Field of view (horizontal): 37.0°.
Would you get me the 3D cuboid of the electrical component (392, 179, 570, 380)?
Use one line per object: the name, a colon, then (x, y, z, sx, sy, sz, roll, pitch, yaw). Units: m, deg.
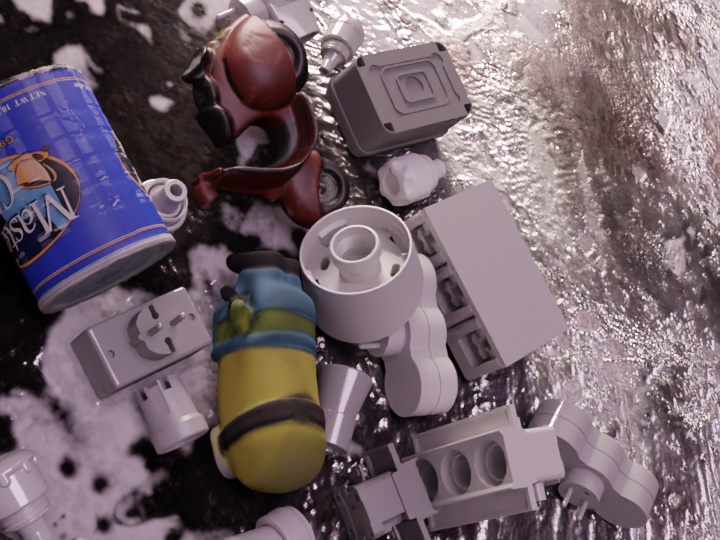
electrical component: (0.103, 0.010, 0.945, 0.089, 0.062, 0.150, -25, 86, -37)

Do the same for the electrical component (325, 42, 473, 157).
electrical component: (0.034, -0.153, 0.968, 0.113, 0.057, 0.078, -19, 82, -37)

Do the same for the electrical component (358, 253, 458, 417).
electrical component: (0.028, 0.052, 0.885, 0.074, 0.052, 0.138, 0, 71, -33)

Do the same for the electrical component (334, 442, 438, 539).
electrical component: (0.018, 0.180, 0.834, 0.064, 0.042, 0.081, -17, 81, -33)

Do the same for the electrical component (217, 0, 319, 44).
electrical component: (-0.086, -0.222, 0.925, 0.079, 0.043, 0.077, -31, 94, -29)

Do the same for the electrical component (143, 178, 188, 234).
electrical component: (-0.149, -0.048, 0.803, 0.043, 0.062, 0.043, 13, 65, -29)

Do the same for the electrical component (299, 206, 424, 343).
electrical component: (0.000, 0.000, 0.860, 0.099, 0.064, 0.099, -5, 52, 7)

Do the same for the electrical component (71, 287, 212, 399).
electrical component: (-0.147, 0.046, 0.758, 0.083, 0.076, 0.047, -26, 87, -37)

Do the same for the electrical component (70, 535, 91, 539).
electrical component: (-0.173, 0.221, 0.689, 0.066, 0.047, 0.076, 30, 55, -19)

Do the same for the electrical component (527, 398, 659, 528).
electrical component: (0.197, 0.184, 0.943, 0.138, 0.052, 0.073, 42, 54, -12)

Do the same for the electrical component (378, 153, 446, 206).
electrical component: (0.050, -0.084, 0.959, 0.062, 0.043, 0.043, -22, 84, -38)

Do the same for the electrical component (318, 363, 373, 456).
electrical component: (-0.019, 0.111, 0.839, 0.044, 0.044, 0.065, 27, 64, -22)

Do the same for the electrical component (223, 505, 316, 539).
electrical component: (-0.065, 0.199, 0.769, 0.055, 0.045, 0.045, -24, 86, -38)

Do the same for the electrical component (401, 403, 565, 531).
electrical component: (0.097, 0.156, 0.845, 0.063, 0.121, 0.078, 0, 72, -36)

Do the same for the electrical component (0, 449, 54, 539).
electrical component: (-0.219, 0.149, 0.690, 0.048, 0.048, 0.062, -33, 98, -38)

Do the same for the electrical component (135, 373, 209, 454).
electrical component: (-0.135, 0.102, 0.767, 0.040, 0.040, 0.046, -20, 78, -37)

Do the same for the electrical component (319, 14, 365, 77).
electrical component: (-0.020, -0.199, 0.965, 0.035, 0.035, 0.061, 35, 59, -17)
